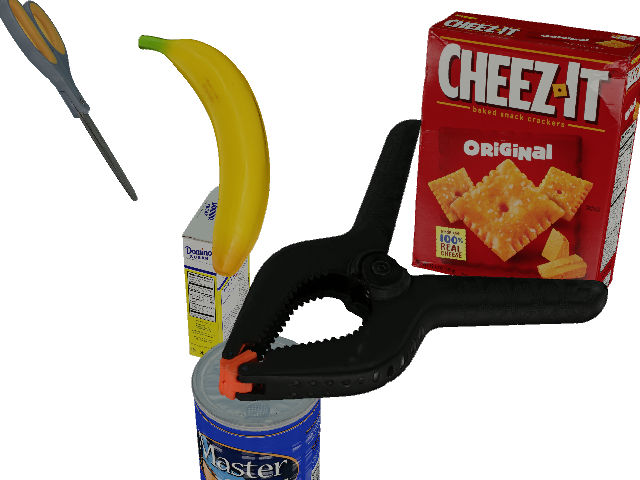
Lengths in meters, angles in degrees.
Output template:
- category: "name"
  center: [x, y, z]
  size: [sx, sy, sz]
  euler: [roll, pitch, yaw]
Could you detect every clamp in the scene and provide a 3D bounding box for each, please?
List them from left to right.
- category: "clamp"
  center: [0.028, 0.016, 0.577]
  size: [0.209, 0.165, 0.036]
  euler: [-24, -33, -23]

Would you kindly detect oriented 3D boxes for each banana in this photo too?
- category: "banana"
  center: [-0.073, -0.072, 0.786]
  size: [0.069, 0.198, 0.037]
  euler: [-22, -15, 5]

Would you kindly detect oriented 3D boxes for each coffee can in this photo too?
- category: "coffee can"
  center: [-0.050, 0.162, 0.873]
  size: [0.103, 0.140, 0.103]
  euler: [0, 37, 0]

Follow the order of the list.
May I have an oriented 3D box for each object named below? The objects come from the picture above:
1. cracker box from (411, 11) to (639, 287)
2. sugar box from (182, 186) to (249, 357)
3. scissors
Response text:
- category: "cracker box"
  center: [0.166, -0.066, 0.874]
  size: [0.164, 0.214, 0.072]
  euler: [14, 28, 24]
- category: "sugar box"
  center: [-0.110, 0.037, 1.149]
  size: [0.048, 0.176, 0.093]
  euler: [11, 41, 14]
- category: "scissors"
  center: [-0.216, -0.132, 0.940]
  size: [0.016, 0.201, 0.096]
  euler: [-28, 26, 10]
